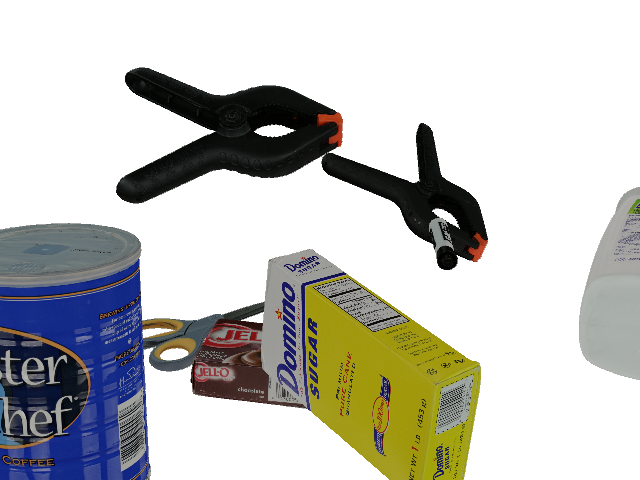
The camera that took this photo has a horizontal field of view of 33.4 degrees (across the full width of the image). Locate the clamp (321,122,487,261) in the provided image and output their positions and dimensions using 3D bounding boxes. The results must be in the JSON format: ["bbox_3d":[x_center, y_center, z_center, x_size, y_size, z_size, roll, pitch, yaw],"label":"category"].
[{"bbox_3d":[0.110,-0.053,1.233,0.164,0.210,0.036,-15,-38,-28],"label":"clamp"}]

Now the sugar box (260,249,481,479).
[{"bbox_3d":[0.026,0.084,0.704,0.048,0.093,0.176,-15,32,-37],"label":"sugar box"}]

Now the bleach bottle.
[{"bbox_3d":[0.235,0.010,0.696,0.103,0.068,0.250,9,23,20],"label":"bleach bottle"}]

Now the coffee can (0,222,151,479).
[{"bbox_3d":[-0.149,0.070,0.596,0.103,0.140,0.103,0,15,0],"label":"coffee can"}]

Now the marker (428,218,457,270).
[{"bbox_3d":[0.115,0.003,1.008,0.020,0.020,0.121,0,16,2],"label":"marker"}]

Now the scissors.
[{"bbox_3d":[-0.114,0.100,1.149,0.201,0.016,0.096,-7,31,-24],"label":"scissors"}]

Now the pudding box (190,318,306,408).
[{"bbox_3d":[-0.045,0.103,0.909,0.113,0.039,0.090,7,20,6],"label":"pudding box"}]

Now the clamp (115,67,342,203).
[{"bbox_3d":[-0.072,-0.089,0.799,0.171,0.120,0.039,-7,-27,-9],"label":"clamp"}]
